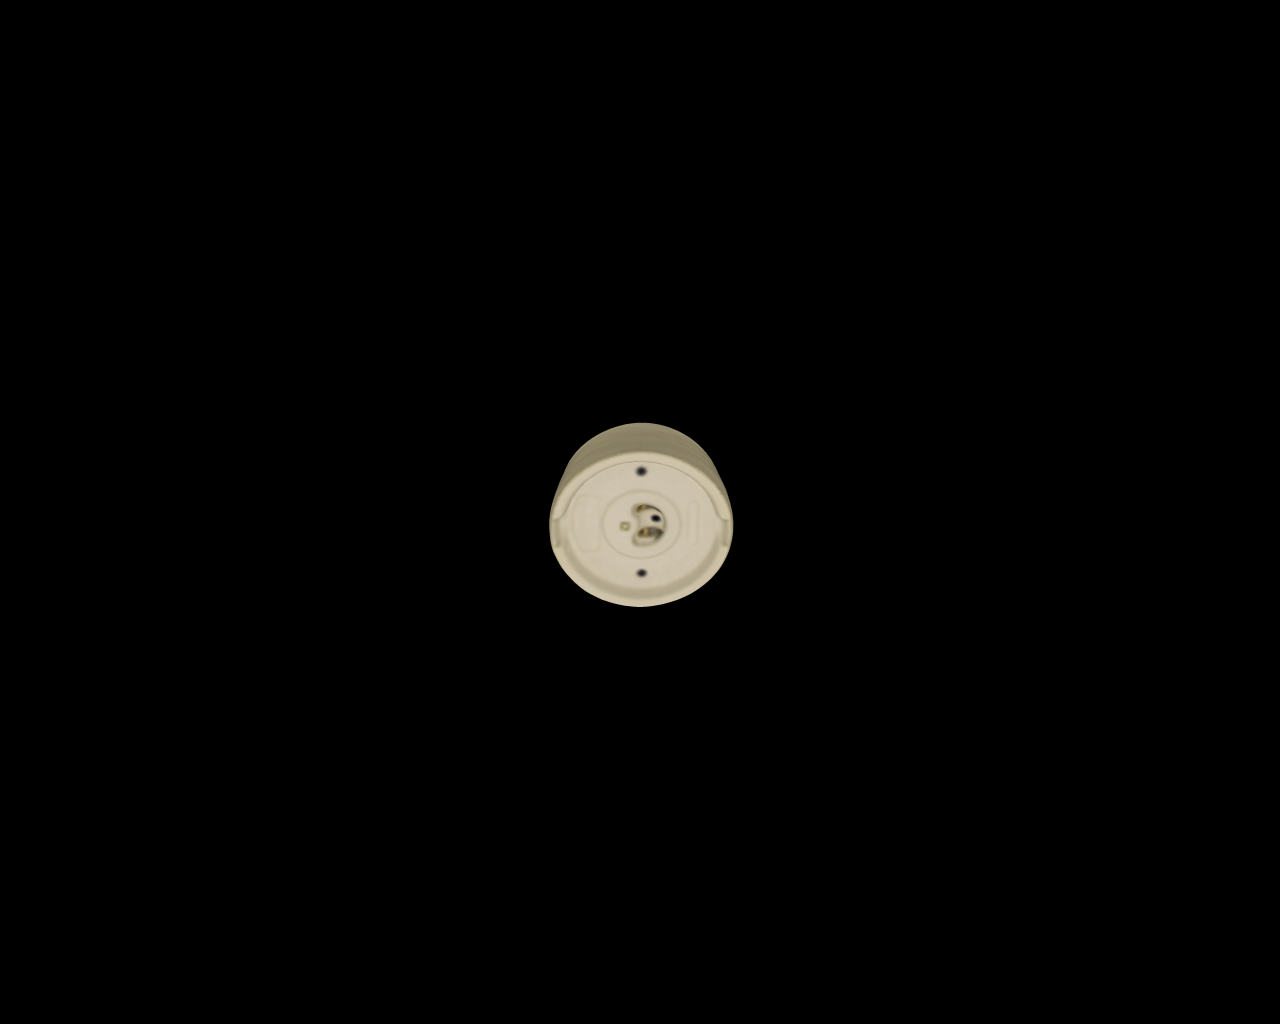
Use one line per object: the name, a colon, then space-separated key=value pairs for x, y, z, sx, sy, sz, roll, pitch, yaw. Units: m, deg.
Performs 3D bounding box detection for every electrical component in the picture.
electrical component: x=0.001 y=-0.003 z=0.650 sx=0.108 sy=0.108 sz=0.060 roll=0 pitch=30 yaw=0
